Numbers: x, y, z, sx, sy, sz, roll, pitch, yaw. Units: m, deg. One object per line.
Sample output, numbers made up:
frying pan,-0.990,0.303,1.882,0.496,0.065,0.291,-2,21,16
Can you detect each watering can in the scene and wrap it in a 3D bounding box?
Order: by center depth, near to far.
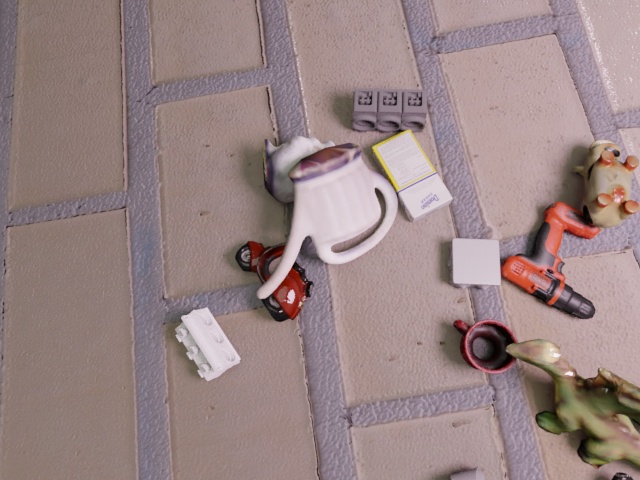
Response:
watering can,0.003,-0.049,0.968,0.351,0.104,0.222,-28,106,-26

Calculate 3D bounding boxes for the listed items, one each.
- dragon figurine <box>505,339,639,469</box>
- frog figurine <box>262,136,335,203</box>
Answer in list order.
dragon figurine,0.477,0.291,0.818,0.413,0.239,0.123,35,75,15
frog figurine,-0.035,-0.145,1.050,0.159,0.124,0.135,-4,107,-6
